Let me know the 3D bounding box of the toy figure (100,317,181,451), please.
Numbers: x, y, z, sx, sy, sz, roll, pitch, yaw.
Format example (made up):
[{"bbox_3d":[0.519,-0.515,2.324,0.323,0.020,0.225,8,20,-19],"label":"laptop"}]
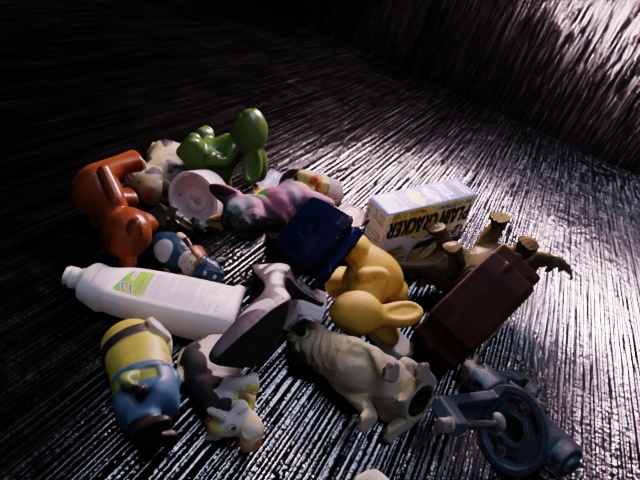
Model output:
[{"bbox_3d":[-0.216,0.164,0.645,0.089,0.082,0.180,8,31,-26],"label":"toy figure"}]

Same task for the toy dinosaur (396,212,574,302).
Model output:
[{"bbox_3d":[0.322,0.049,1.031,0.471,0.198,0.105,-1,45,-15],"label":"toy dinosaur"}]

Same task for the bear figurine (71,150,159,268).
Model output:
[{"bbox_3d":[-0.317,-0.049,0.884,0.196,0.120,0.132,38,37,26],"label":"bear figurine"}]

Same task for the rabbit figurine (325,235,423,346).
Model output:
[{"bbox_3d":[0.073,0.100,0.851,0.162,0.122,0.173,40,29,1],"label":"rabbit figurine"}]

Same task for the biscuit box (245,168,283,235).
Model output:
[{"bbox_3d":[-0.117,-0.082,1.116,0.063,0.059,0.203,23,31,3],"label":"biscuit box"}]

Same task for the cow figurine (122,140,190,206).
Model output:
[{"bbox_3d":[-0.317,-0.136,1.059,0.127,0.085,0.195,18,33,-18],"label":"cow figurine"}]

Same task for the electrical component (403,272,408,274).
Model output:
[{"bbox_3d":[0.167,0.020,1.139,0.075,0.047,0.119,-4,38,-36],"label":"electrical component"}]

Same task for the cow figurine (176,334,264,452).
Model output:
[{"bbox_3d":[-0.127,0.191,0.674,0.098,0.068,0.167,0,33,-22],"label":"cow figurine"}]

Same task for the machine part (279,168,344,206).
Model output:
[{"bbox_3d":[-0.016,-0.106,1.149,0.079,0.079,0.243,36,14,24],"label":"machine part"}]

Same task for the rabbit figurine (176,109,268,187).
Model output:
[{"bbox_3d":[-0.169,-0.176,1.049,0.159,0.170,0.121,55,17,-5],"label":"rabbit figurine"}]

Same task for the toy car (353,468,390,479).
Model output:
[{"bbox_3d":[0.094,0.341,0.565,0.056,0.073,0.202,-8,41,-38],"label":"toy car"}]

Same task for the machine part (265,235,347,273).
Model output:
[{"bbox_3d":[-0.021,-0.001,1.052,0.179,0.056,0.179,16,30,-10],"label":"machine part"}]

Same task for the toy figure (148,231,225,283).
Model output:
[{"bbox_3d":[-0.215,0.032,0.859,0.155,0.064,0.058,24,32,35],"label":"toy figure"}]

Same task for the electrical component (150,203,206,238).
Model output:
[{"bbox_3d":[-0.248,-0.033,0.941,0.078,0.045,0.102,45,1,26],"label":"electrical component"}]

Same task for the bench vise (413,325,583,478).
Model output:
[{"bbox_3d":[0.244,0.242,0.769,0.240,0.128,0.224,9,33,-32],"label":"bench vise"}]

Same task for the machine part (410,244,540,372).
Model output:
[{"bbox_3d":[0.244,0.114,0.856,0.201,0.201,0.087,-41,73,-7],"label":"machine part"}]

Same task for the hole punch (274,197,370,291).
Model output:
[{"bbox_3d":[-0.002,-0.003,0.849,0.092,0.142,0.116,44,-9,-16],"label":"hole punch"}]

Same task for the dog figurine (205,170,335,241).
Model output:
[{"bbox_3d":[-0.089,-0.062,0.951,0.219,0.108,0.192,7,35,-14],"label":"dog figurine"}]

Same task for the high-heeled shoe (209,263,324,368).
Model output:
[{"bbox_3d":[-0.100,0.087,0.729,0.145,0.086,0.248,22,21,27],"label":"high-heeled shoe"}]

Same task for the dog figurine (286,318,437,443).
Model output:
[{"bbox_3d":[0.057,0.185,0.783,0.191,0.121,0.172,29,-7,47],"label":"dog figurine"}]
